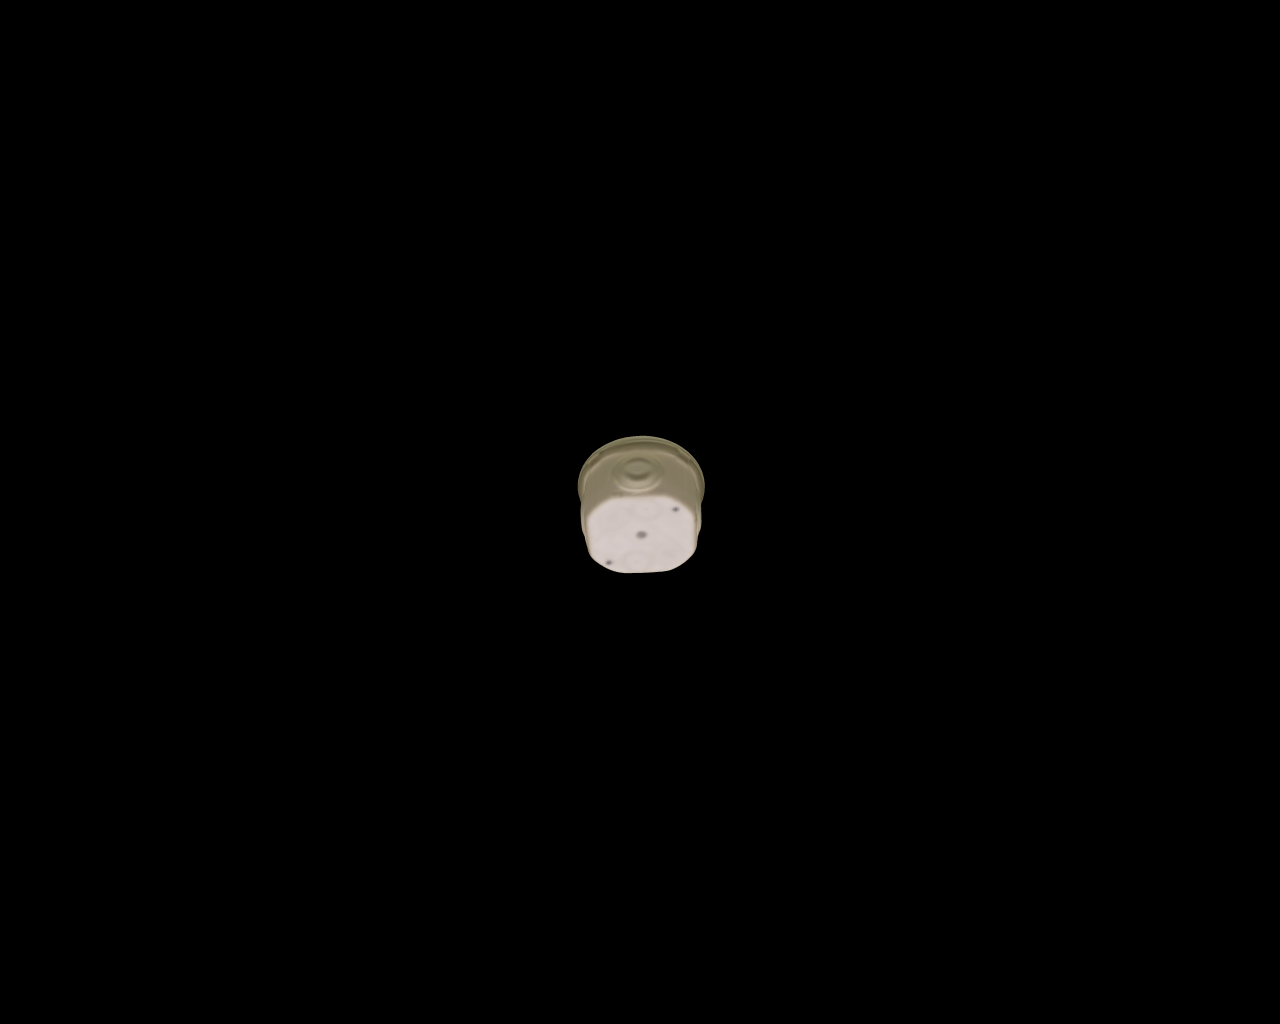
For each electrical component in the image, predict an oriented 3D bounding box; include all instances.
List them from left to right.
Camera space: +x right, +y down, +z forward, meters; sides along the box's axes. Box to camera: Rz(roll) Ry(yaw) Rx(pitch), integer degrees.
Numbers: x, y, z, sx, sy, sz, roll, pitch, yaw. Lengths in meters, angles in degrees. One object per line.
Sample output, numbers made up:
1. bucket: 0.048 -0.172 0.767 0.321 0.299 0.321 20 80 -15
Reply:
1. electrical component: 0.001 -0.003 0.650 0.080 0.080 0.051 0 43 0
